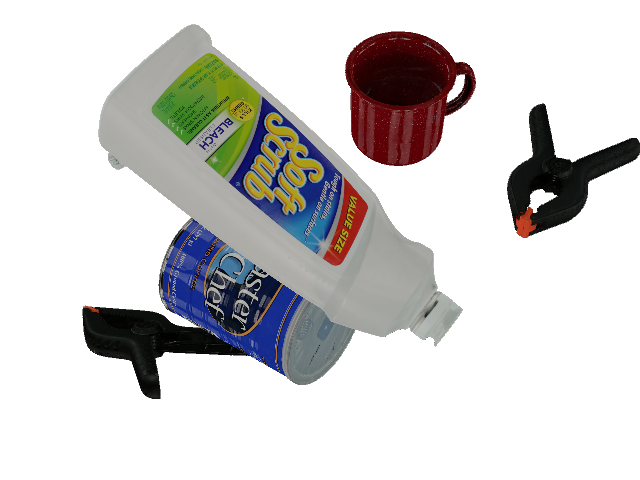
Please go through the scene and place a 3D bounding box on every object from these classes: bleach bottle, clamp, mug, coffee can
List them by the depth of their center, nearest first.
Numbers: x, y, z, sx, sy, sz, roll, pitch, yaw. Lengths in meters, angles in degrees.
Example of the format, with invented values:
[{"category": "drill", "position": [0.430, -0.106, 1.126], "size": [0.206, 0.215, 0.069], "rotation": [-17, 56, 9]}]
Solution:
[{"category": "bleach bottle", "position": [-0.015, -0.026, 0.675], "size": [0.251, 0.102, 0.068], "rotation": [37, -32, 7]}, {"category": "coffee can", "position": [-0.049, 0.044, 0.893], "size": [0.140, 0.103, 0.102], "rotation": [26, 13, 28]}, {"category": "mug", "position": [0.078, -0.122, 0.923], "size": [0.117, 0.093, 0.081], "rotation": [-17, -35, -12]}, {"category": "clamp", "position": [0.234, -0.074, 1.088], "size": [0.120, 0.039, 0.171], "rotation": [29, 55, 30]}, {"category": "clamp", "position": [-0.180, 0.107, 1.094], "size": [0.210, 0.036, 0.164], "rotation": [12, 18, 31]}]

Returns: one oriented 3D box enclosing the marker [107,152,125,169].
[{"category": "marker", "position": [-0.154, -0.102, 1.029], "size": [0.020, 0.020, 0.120], "rotation": [0, 28, 45]}]
